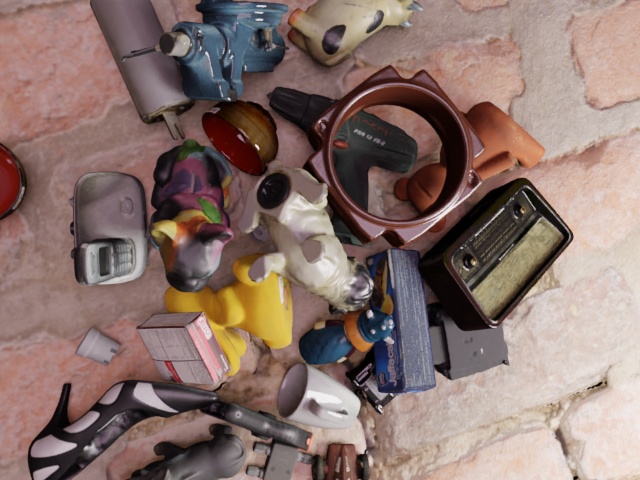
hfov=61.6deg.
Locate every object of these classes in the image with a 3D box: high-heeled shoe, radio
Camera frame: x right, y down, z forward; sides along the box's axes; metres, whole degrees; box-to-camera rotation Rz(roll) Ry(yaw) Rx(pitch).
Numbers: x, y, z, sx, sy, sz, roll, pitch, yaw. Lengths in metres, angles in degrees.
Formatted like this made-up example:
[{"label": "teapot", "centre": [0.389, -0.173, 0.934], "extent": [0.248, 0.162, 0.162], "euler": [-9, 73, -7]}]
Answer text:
[{"label": "high-heeled shoe", "centre": [-0.262, 0.261, 0.707], "extent": [0.249, 0.086, 0.145], "euler": [-1, 71, 8]}, {"label": "radio", "centre": [0.261, 0.016, 0.798], "extent": [0.229, 0.073, 0.131], "euler": [-39, 93, -27]}]

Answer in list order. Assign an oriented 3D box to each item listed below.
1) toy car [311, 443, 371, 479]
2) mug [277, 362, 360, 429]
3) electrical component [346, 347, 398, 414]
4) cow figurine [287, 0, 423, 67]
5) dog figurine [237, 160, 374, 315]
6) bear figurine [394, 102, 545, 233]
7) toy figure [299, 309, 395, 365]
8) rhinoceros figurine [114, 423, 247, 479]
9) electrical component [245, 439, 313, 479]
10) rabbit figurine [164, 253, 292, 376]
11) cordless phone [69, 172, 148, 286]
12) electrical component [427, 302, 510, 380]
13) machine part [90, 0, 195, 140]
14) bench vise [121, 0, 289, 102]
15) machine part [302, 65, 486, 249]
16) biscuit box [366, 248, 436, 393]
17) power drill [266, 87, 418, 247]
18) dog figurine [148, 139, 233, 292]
[{"label": "toy car", "centre": [0.028, 0.408, 0.805], "extent": [0.089, 0.053, 0.202], "euler": [5, 92, -9]}, {"label": "mug", "centre": [0.008, 0.233, 0.772], "extent": [0.107, 0.110, 0.081], "euler": [26, 81, -25]}, {"label": "electrical component", "centre": [0.107, 0.195, 0.817], "extent": [0.119, 0.048, 0.074], "euler": [-38, 99, -7]}, {"label": "cow figurine", "centre": [0.059, -0.327, 0.774], "extent": [0.127, 0.085, 0.195], "euler": [44, 81, -4]}, {"label": "dog figurine", "centre": [-0.004, 0.000, 0.700], "extent": [0.121, 0.190, 0.172], "euler": [-9, 69, 27]}, {"label": "bear figurine", "centre": [0.220, -0.105, 0.811], "extent": [0.120, 0.132, 0.195], "euler": [49, 113, 31]}, {"label": "toy figure", "centre": [0.039, 0.132, 0.760], "extent": [0.154, 0.058, 0.064], "euler": [-27, 129, 28]}, {"label": "rhinoceros figurine", "centre": [-0.191, 0.320, 0.726], "extent": [0.190, 0.112, 0.073], "euler": [-17, 98, -19]}, {"label": "electrical component", "centre": [-0.059, 0.332, 0.798], "extent": [0.094, 0.021, 0.063], "euler": [16, 88, -13]}, {"label": "rabbit figurine", "centre": [-0.127, 0.096, 0.747], "extent": [0.173, 0.122, 0.162], "euler": [-3, 102, 2]}, {"label": "cordless phone", "centre": [-0.273, -0.014, 0.661], "extent": [0.089, 0.184, 0.146], "euler": [-1, 92, -8]}, {"label": "electrical component", "centre": [0.219, 0.150, 0.835], "extent": [0.134, 0.058, 0.114], "euler": [-11, 92, -12]}, {"label": "machine part", "centre": [-0.236, -0.247, 0.717], "extent": [0.079, 0.079, 0.243], "euler": [-25, 95, -10]}, {"label": "bench vise", "centre": [-0.123, -0.299, 0.671], "extent": [0.223, 0.129, 0.240], "euler": [-20, 117, -47]}, {"label": "machine part", "centre": [0.095, -0.106, 0.704], "extent": [0.201, 0.087, 0.201], "euler": [-38, 90, -6]}, {"label": "biscuit box", "centre": [0.114, 0.116, 0.776], "extent": [0.063, 0.059, 0.202], "euler": [6, 72, -32]}, {"label": "power drill", "centre": [0.018, -0.098, 0.781], "extent": [0.232, 0.086, 0.207], "euler": [12, 82, -12]}, {"label": "dog figurine", "centre": [-0.158, -0.037, 0.668], "extent": [0.108, 0.219, 0.191], "euler": [6, 91, -16]}]
